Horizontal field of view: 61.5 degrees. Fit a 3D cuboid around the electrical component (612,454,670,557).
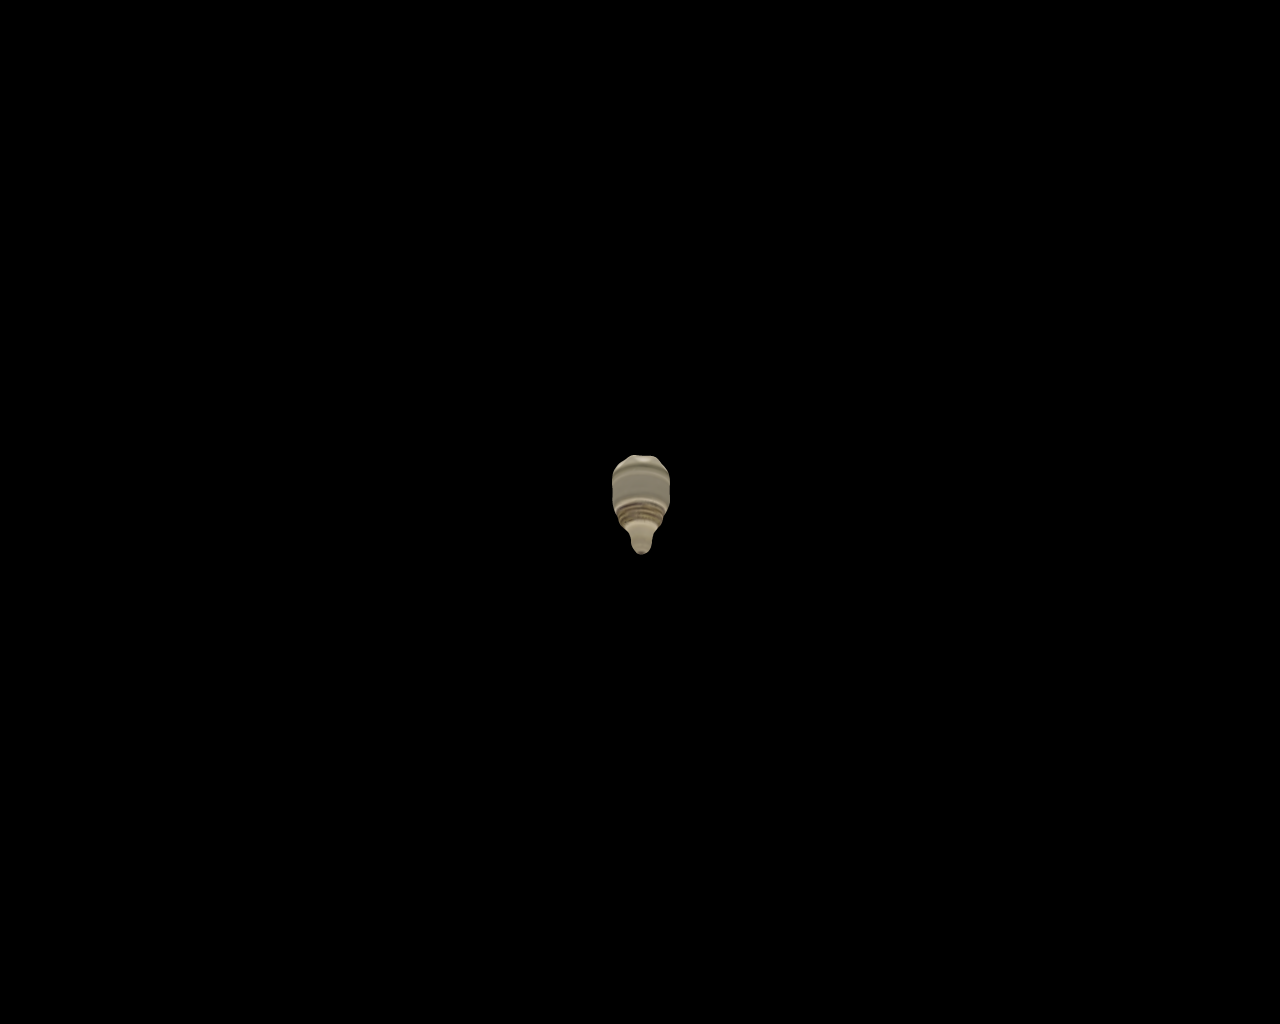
[{"bbox_3d":[0.001,-0.003,0.650,0.035,0.061,0.035,0,-26,0],"label":"electrical component"}]
